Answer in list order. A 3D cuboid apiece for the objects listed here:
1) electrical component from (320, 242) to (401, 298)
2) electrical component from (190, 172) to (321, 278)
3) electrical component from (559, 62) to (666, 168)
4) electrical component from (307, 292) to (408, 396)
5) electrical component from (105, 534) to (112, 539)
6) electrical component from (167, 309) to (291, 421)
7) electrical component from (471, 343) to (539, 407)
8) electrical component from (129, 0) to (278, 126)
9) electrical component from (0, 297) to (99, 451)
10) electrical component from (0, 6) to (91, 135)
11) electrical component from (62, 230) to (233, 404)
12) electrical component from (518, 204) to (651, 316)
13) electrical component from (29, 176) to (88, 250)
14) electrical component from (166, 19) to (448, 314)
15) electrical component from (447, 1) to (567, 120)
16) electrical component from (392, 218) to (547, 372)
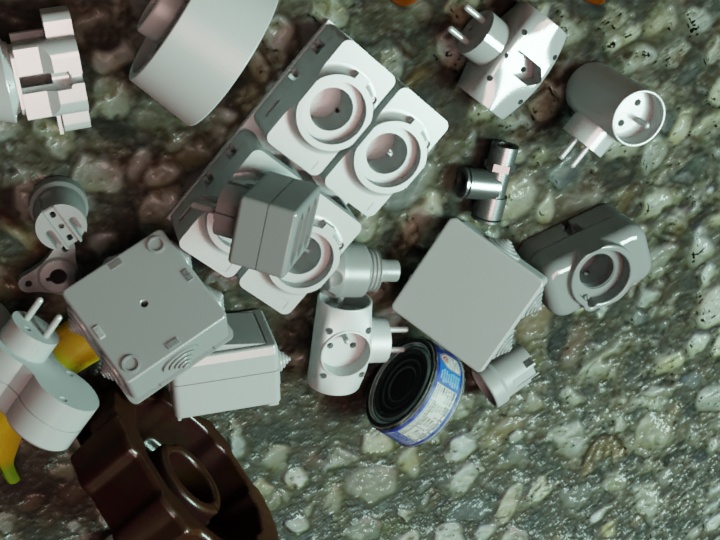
[{"bbox_3d":[0.000,0.000,0.836,0.062,0.043,0.043,1,115,-21],"label":"electrical component"},{"bbox_3d":[-0.074,-0.036,0.713,0.077,0.065,0.047,16,113,6],"label":"electrical component"},{"bbox_3d":[0.182,-0.112,0.819,0.044,0.077,0.079,32,103,-29],"label":"electrical component"},{"bbox_3d":[0.001,0.057,0.864,0.079,0.044,0.077,0,116,-18],"label":"electrical component"},{"bbox_3d":[-0.196,0.253,0.899,0.048,0.048,0.062,7,120,-21],"label":"electrical component"},{"bbox_3d":[-0.101,0.067,0.825,0.096,0.061,0.061,-8,118,-15],"label":"electrical component"},{"bbox_3d":[0.126,0.089,0.926,0.046,0.040,0.040,-32,121,-8],"label":"electrical component"},{"bbox_3d":[-0.107,-0.154,0.689,0.060,0.108,0.108,31,103,-22],"label":"electrical component"},{"bbox_3d":[-0.235,0.054,0.748,0.138,0.052,0.073,40,101,11],"label":"electrical component"},{"bbox_3d":[-0.210,-0.126,0.695,0.057,0.058,0.078,-12,119,-15],"label":"electrical component"},{"bbox_3d":[-0.150,0.031,0.761,0.100,0.099,0.048,-35,165,-16],"label":"electrical component"},{"bbox_3d":[0.187,-0.007,0.885,0.095,0.059,0.053,-25,121,-5],"label":"electrical component"},{"bbox_3d":[-0.208,-0.039,0.746,0.040,0.046,0.040,-8,118,-15],"label":"electrical component"},{"bbox_3d":[-0.037,-0.070,0.778,0.105,0.060,0.186,35,101,-29],"label":"electrical component"},{"bbox_3d":[0.098,-0.163,0.786,0.079,0.043,0.077,31,103,-29],"label":"electrical component"},{"bbox_3d":[0.089,0.018,0.848,0.100,0.048,0.099,36,104,13],"label":"electrical component"}]
